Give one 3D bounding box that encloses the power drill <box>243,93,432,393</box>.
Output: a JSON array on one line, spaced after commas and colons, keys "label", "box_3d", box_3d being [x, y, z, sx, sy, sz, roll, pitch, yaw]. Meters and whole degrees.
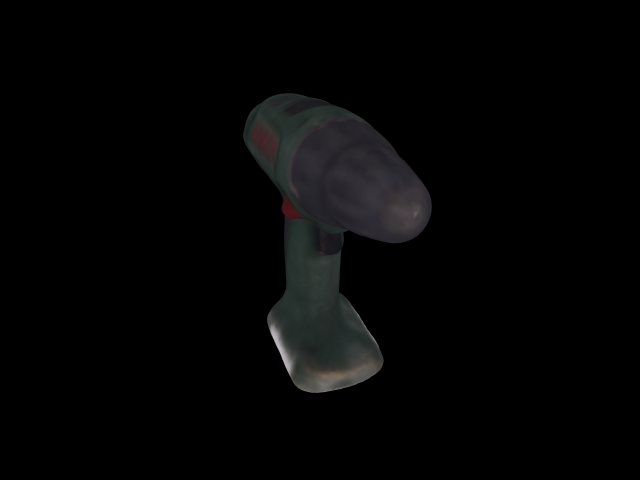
[{"label": "power drill", "box_3d": [0.004, 0.001, 0.400, 0.076, 0.208, 0.229, -13, 38, -18]}]
